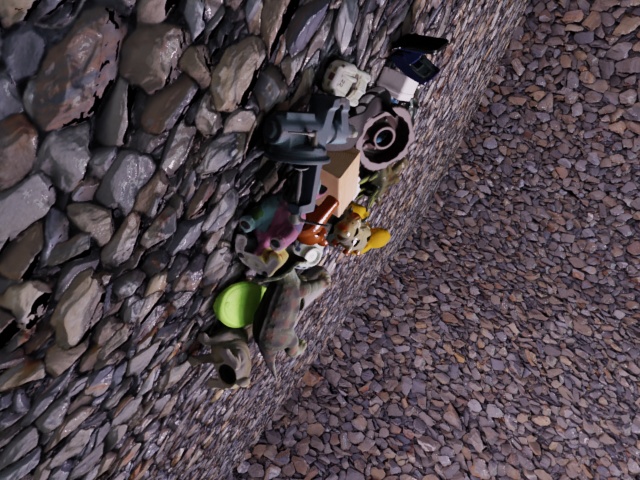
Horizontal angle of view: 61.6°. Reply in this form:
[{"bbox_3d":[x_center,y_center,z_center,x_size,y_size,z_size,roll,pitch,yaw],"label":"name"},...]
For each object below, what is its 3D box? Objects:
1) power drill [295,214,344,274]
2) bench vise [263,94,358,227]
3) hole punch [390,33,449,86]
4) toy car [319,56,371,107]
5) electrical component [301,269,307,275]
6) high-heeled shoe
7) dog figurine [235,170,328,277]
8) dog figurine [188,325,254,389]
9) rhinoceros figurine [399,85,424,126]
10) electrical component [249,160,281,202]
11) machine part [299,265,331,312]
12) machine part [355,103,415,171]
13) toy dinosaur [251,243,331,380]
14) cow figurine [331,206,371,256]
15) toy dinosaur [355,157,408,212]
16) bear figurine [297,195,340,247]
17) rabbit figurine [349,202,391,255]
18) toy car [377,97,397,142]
[{"bbox_3d":[-0.003,-0.005,1.550,0.207,0.086,0.232,-10,129,-62],"label":"power drill"},{"bbox_3d":[-0.020,-0.149,1.000,0.223,0.129,0.240,-20,121,-57],"label":"bench vise"},{"bbox_3d":[0.235,-0.437,1.291,0.142,0.116,0.092,-47,151,-42],"label":"hole punch"},{"bbox_3d":[0.055,-0.313,1.076,0.073,0.056,0.201,-62,165,16],"label":"toy car"},{"bbox_3d":[-0.082,0.108,1.564,0.119,0.048,0.074,-44,160,-43],"label":"electrical component"},{"bbox_3d":[0.061,-0.284,1.213,0.249,0.145,0.086,-21,138,-18],"label":"high-heeled shoe"},{"bbox_3d":[-0.072,-0.051,1.119,0.219,0.108,0.191,-53,170,-38],"label":"dog figurine"},{"bbox_3d":[-0.192,0.262,1.287,0.121,0.172,0.190,-52,163,29],"label":"dog figurine"},{"bbox_3d":[0.243,-0.371,1.528,0.112,0.073,0.190,-54,155,-74],"label":"rhinoceros figurine"},{"bbox_3d":[-0.102,-0.119,1.037,0.094,0.021,0.063,-54,166,-18],"label":"electrical component"},{"bbox_3d":[-0.037,0.136,1.518,0.243,0.079,0.079,-38,157,-58],"label":"machine part"},{"bbox_3d":[0.156,-0.265,1.364,0.179,0.056,0.179,-14,130,-18],"label":"machine part"},{"bbox_3d":[-0.098,0.170,1.249,0.192,0.131,0.404,3,104,-49],"label":"toy dinosaur"},{"bbox_3d":[0.094,-0.023,1.520,0.127,0.086,0.195,-57,160,10],"label":"cow figurine"},{"bbox_3d":[0.184,-0.199,1.692,0.198,0.105,0.471,-52,164,-14],"label":"toy dinosaur"},{"bbox_3d":[-0.020,-0.051,1.279,0.132,0.120,0.196,-61,168,2],"label":"bear figurine"},{"bbox_3d":[0.149,-0.027,1.811,0.162,0.173,0.122,-59,171,-10],"label":"rabbit figurine"},{"bbox_3d":[0.185,-0.307,1.457,0.109,0.103,0.161,-49,166,-36],"label":"toy car"}]
